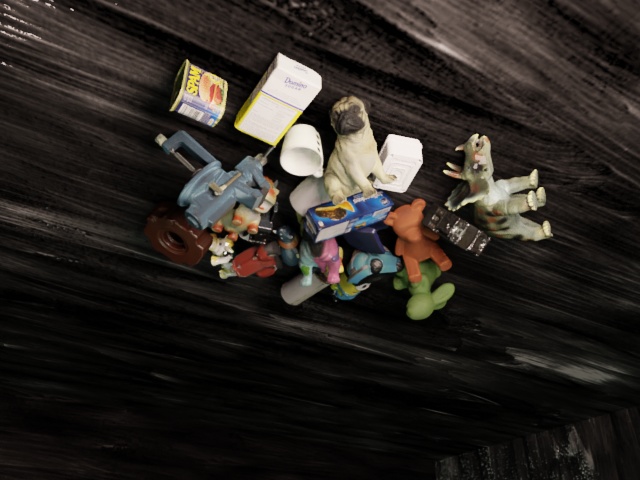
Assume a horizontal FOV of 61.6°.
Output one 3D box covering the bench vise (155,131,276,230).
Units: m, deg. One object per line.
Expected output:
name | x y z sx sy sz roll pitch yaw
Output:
bench vise | -0.224 -0.143 1.094 0.240 0.223 0.129 42 164 1

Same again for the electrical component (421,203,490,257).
electrical component | 0.299 -0.027 1.212 0.115 0.134 0.058 29 98 -29

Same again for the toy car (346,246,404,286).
toy car | 0.139 0.055 1.408 0.161 0.103 0.109 -6 157 -35

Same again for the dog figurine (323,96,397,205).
dog figurine | 0.047 -0.180 1.072 0.172 0.121 0.190 -12 108 37

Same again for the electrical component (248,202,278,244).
electrical component | -0.137 -0.049 1.299 0.048 0.075 0.119 10 149 -13

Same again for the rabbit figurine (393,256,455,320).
rabbit figurine | 0.279 0.145 1.477 0.159 0.170 0.121 7 146 -6

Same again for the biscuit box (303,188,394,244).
biscuit box | 0.065 -0.059 1.207 0.203 0.063 0.059 -19 154 -25

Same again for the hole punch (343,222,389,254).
hole punch | 0.104 -0.022 1.318 0.116 0.092 0.142 -7 149 20

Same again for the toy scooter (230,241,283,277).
toy scooter | -0.168 0.061 1.405 0.135 0.075 0.183 -25 167 -10

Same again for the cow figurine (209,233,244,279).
cow figurine | -0.242 0.038 1.437 0.098 0.068 0.167 -8 148 5

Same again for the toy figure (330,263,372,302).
toy figure | 0.085 0.117 1.525 0.089 0.082 0.180 43 144 -4

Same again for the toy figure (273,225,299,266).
toy figure | -0.083 0.008 1.396 0.064 0.058 0.154 -1 143 4

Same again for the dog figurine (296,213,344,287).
dog figurine | -0.003 -0.004 1.344 0.109 0.191 0.219 -2 111 9

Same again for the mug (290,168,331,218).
mug | 0.004 -0.104 1.209 0.109 0.081 0.107 23 133 -26

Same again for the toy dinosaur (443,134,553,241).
toy dinosaur | 0.406 -0.068 1.215 0.192 0.131 0.404 -4 152 30

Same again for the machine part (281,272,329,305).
machine part | -0.038 0.123 1.545 0.079 0.079 0.243 23 141 -28

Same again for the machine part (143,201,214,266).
machine part | -0.355 -0.011 1.337 0.180 0.056 0.179 15 138 14

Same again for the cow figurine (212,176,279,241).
cow figurine | -0.164 -0.079 1.235 0.085 0.127 0.195 26 153 -30

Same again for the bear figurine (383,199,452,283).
bear figurine | 0.236 0.000 1.309 0.120 0.132 0.195 -24 147 6
